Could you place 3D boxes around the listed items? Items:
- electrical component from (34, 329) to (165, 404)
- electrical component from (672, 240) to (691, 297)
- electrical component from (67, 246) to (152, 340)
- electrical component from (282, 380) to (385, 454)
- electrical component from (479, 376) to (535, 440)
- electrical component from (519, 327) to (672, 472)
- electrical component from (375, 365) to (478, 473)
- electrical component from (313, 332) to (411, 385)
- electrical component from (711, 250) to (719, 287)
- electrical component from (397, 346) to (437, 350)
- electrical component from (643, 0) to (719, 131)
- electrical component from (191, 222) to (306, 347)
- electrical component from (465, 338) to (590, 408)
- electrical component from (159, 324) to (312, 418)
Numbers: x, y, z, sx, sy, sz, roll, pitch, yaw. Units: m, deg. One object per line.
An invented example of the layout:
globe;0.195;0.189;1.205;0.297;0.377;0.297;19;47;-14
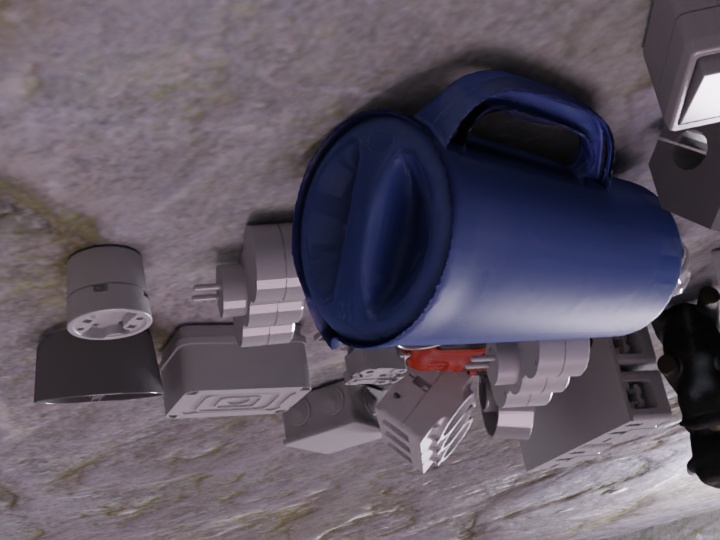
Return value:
electrical component;-0.206;0.082;0.844;0.099;0.064;0.099;-9;158;-4
electrical component;0.239;-0.010;0.849;0.048;0.048;0.062;-12;151;4
electrical component;-0.169;0.015;0.719;0.055;0.047;0.055;-9;158;-4
electrical component;-0.024;0.153;1.120;0.100;0.048;0.100;-21;156;24
electrical component;0.151;0.116;1.051;0.064;0.099;0.099;-2;157;-5
electrical component;0.232;0.130;1.104;0.060;0.105;0.186;0;156;-25
electrical component;0.070;0.136;1.047;0.089;0.062;0.150;-50;163;-14
electrical component;0.008;0.062;0.891;0.081;0.063;0.042;3;153;-29
electrical component;0.354;0.037;0.928;0.056;0.108;0.109;-19;157;27
electrical component;0.048;0.027;0.832;0.058;0.057;0.078;-15;158;11
electrical component;0.186;-0.111;0.551;0.062;0.061;0.096;-12;158;3
electrical component;-0.080;0.014;0.748;0.074;0.052;0.138;-5;157;-15
electrical component;0.118;0.069;0.824;0.074;0.052;0.138;-2;159;-9
electrical component;-0.106;0.084;0.904;0.113;0.057;0.078;1;156;-26
